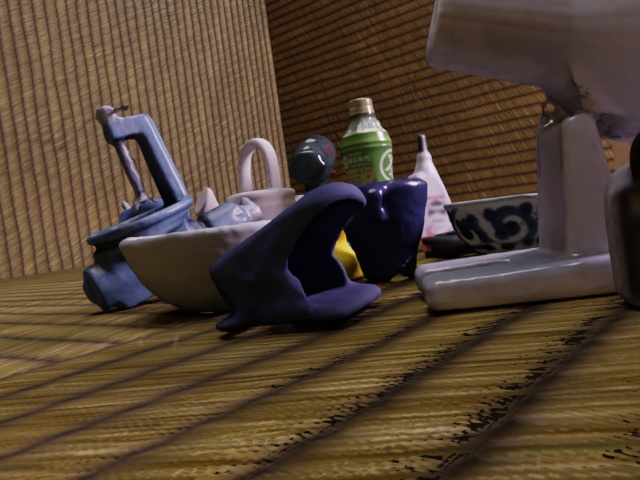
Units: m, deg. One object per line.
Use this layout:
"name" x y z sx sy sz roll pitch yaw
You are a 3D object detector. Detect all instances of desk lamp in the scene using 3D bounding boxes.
"desk lamp" 0.155 -0.074 0.375 0.203 0.213 0.118 -8 2 4

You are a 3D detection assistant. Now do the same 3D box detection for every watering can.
"watering can" -0.088 -0.047 0.812 0.100 0.194 0.173 -6 3 34

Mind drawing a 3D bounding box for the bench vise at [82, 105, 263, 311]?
"bench vise" -0.176 -0.042 0.659 0.121 0.220 0.208 -6 3 39

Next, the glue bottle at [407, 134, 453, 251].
"glue bottle" 0.162 -0.073 0.862 0.078 0.173 0.037 -9 3 -32

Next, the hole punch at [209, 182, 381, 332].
"hole punch" -0.019 0.011 0.398 0.101 0.091 0.109 -7 2 21

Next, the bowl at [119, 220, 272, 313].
"bowl" -0.089 0.024 0.518 0.167 0.075 0.167 -8 2 1

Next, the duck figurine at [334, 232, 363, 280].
"duck figurine" 0.006 0.002 0.609 0.077 0.086 0.105 -7 2 24

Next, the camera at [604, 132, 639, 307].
"camera" 0.224 -0.022 0.256 0.137 0.101 0.143 -8 2 -10

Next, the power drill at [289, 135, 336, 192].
"power drill" -0.001 -0.071 0.931 0.075 0.208 0.230 -8 2 6

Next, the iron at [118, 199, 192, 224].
"iron" -0.242 -0.002 0.880 0.257 0.141 0.119 -6 3 45

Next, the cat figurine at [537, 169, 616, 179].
"cat figurine" 0.385 -0.074 0.831 0.067 0.118 0.127 -9 3 -29

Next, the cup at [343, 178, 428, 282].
"cup" 0.061 -0.007 0.544 0.091 0.095 0.118 -7 2 11
